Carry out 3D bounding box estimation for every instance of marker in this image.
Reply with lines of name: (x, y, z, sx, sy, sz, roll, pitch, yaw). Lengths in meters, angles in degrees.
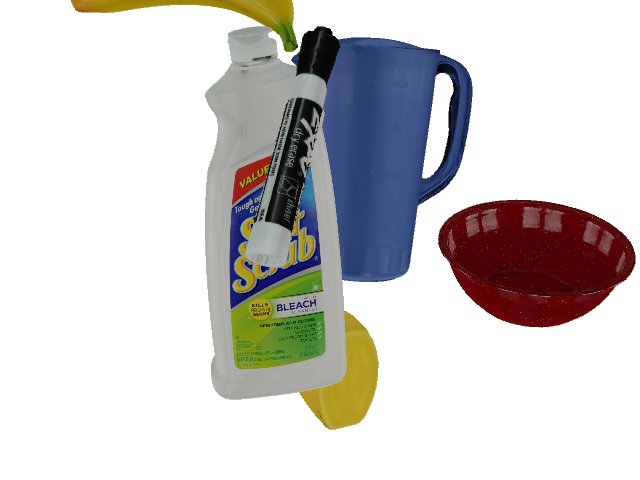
marker: (-0.012, -0.046, 0.499, 0.020, 0.121, 0.020, 12, -19, 4)

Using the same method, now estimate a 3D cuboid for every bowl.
bowl: (0.177, 0.025, 0.894, 0.162, 0.055, 0.162, 1, 30, -1)

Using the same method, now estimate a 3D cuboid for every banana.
banana: (-0.102, -0.199, 0.858, 0.198, 0.069, 0.037, 12, -41, 16)

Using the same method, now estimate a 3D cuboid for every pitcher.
pitcher: (0.058, -0.085, 1.100, 0.149, 0.243, 0.144, 11, 14, 31)

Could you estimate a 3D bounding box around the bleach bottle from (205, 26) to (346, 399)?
bleach bottle: (-0.040, -0.018, 0.732, 0.102, 0.251, 0.068, -7, 21, -2)

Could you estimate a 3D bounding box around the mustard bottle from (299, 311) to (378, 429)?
mustard bottle: (-0.017, 0.082, 0.959, 0.058, 0.096, 0.192, -11, 27, -24)
